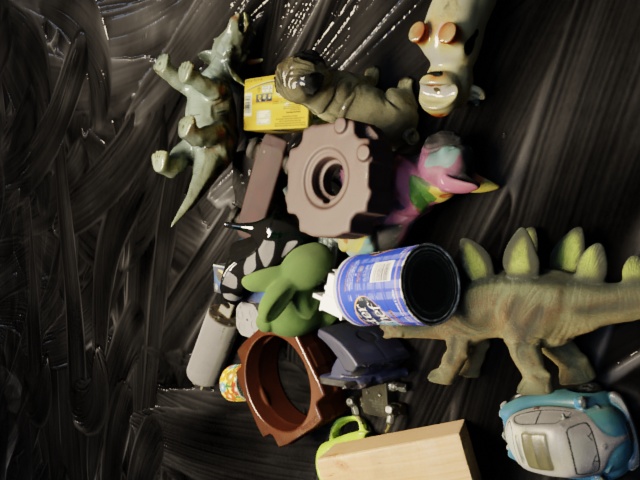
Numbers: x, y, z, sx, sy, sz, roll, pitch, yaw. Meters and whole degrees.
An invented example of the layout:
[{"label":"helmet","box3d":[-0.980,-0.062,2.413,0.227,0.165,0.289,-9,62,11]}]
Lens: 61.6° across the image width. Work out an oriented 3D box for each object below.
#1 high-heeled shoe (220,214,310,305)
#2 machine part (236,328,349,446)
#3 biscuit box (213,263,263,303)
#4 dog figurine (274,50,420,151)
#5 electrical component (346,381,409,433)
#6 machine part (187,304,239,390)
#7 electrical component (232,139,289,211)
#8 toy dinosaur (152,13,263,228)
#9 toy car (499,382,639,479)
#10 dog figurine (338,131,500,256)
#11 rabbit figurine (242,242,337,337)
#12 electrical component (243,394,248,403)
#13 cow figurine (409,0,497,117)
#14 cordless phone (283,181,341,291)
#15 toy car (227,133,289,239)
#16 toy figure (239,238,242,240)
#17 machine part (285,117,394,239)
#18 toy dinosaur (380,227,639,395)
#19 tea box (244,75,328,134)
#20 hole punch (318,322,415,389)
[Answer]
[{"label":"high-heeled shoe","box3d":[-0.097,0.045,0.941,0.248,0.145,0.086,98,-178,-49]},{"label":"machine part","box3d":[-0.050,0.247,0.970,0.201,0.087,0.201,-44,65,34]},{"label":"biscuit box","box3d":[-0.124,0.083,1.042,0.203,0.063,0.059,6,99,43]},{"label":"dog figurine","box3d":[0.042,-0.196,0.781,0.173,0.190,0.121,32,114,35]},{"label":"electrical component","box3d":[0.093,0.259,0.864,0.102,0.045,0.078,5,98,43]},{"label":"machine part","box3d":[-0.223,0.223,1.136,0.079,0.079,0.243,41,118,33]},{"label":"electrical component","box3d":[-0.113,-0.125,1.022,0.115,0.058,0.134,7,98,41]},{"label":"toy dinosaur","box3d":[-0.202,-0.211,0.989,0.131,0.192,0.404,-1,83,39]},{"label":"toy car","box3d":[0.284,0.235,0.646,0.162,0.103,0.109,-14,82,41]},{"label":"dog figurine","box3d":[0.135,-0.055,0.764,0.219,0.108,0.191,5,95,40]},{"label":"rabbit figurine","box3d":[-0.044,0.068,0.860,0.121,0.159,0.170,55,142,31]},{"label":"electrical component","box3d":[-0.113,0.302,1.045,0.094,0.063,0.021,55,130,15]},{"label":"cow figurine","box3d":[0.178,-0.258,0.712,0.086,0.127,0.194,17,90,40]},{"label":"cordless phone","box3d":[-0.003,-0.003,0.923,0.147,0.089,0.184,41,138,33]},{"label":"toy car","box3d":[-0.099,-0.088,0.943,0.089,0.053,0.202,24,114,12]},{"label":"toy figure","box3d":[-0.090,0.011,1.011,0.155,0.058,0.064,0,99,38]},{"label":"machine part","box3d":[0.022,-0.083,0.752,0.180,0.056,0.179,-1,88,44]},{"label":"toy dinosaur","box3d":[0.258,0.083,0.656,0.472,0.105,0.198,-12,84,44]},{"label":"tea box","box3d":[-0.057,-0.240,0.953,0.170,0.068,0.098,10,100,41]},{"label":"hole punch","box3d":[0.066,0.176,0.831,0.116,0.142,0.092,-7,84,54]}]
